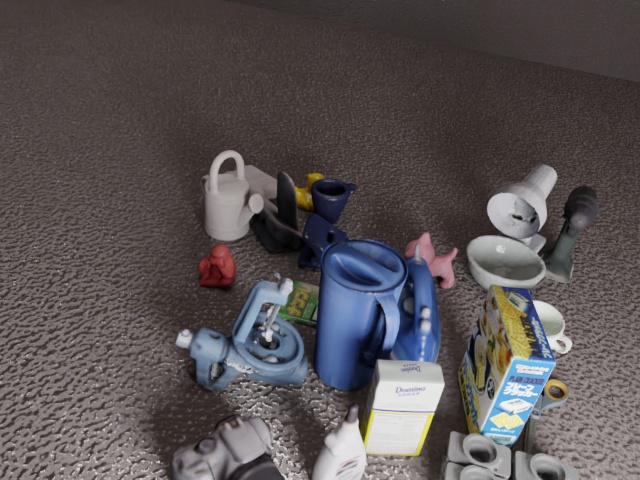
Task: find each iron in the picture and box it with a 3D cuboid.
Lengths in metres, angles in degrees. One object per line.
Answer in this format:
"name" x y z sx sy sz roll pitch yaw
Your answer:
"iron" 0.176 0.129 1.038 0.118 0.141 0.258 5 36 -3

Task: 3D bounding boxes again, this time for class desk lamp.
"desk lamp" 0.453 -0.055 1.282 0.117 0.213 0.204 29 41 26

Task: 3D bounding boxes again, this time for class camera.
"camera" -0.109 0.315 0.763 0.143 0.101 0.136 -19 44 -32

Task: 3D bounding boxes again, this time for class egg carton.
"egg carton" -0.167 -0.123 1.379 0.150 0.069 0.107 32 42 29

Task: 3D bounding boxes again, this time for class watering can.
"watering can" -0.193 -0.101 1.238 0.172 0.194 0.101 16 37 11

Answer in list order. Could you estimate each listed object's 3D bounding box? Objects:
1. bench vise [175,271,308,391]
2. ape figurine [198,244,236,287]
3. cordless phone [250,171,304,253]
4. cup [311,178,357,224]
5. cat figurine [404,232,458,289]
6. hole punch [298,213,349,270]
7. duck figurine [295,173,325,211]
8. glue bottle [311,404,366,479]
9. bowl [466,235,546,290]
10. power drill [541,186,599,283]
"bench vise" -0.115 0.150 0.886 0.208 0.220 0.121 -7 38 -19
"ape figurine" -0.197 0.047 1.121 0.076 0.092 0.077 -26 48 -38
"cordless phone" -0.089 -0.081 1.238 0.094 0.185 0.147 -17 43 -30
"cup" 0.031 -0.087 1.347 0.118 0.095 0.091 -16 42 -29
"cat figurine" 0.226 0.039 1.192 0.128 0.118 0.067 -1 37 -11
"hole punch" 0.011 0.004 1.221 0.101 0.091 0.108 11 36 4
"duck figurine" -0.018 -0.124 1.396 0.104 0.086 0.077 7 36 -1
"glue bottle" 0.032 0.280 0.776 0.078 0.173 0.037 -17 43 -30
"bowl" 0.386 0.066 1.223 0.167 0.075 0.167 5 36 -4
"power drill" 0.548 -0.016 1.252 0.075 0.208 0.230 21 38 18
